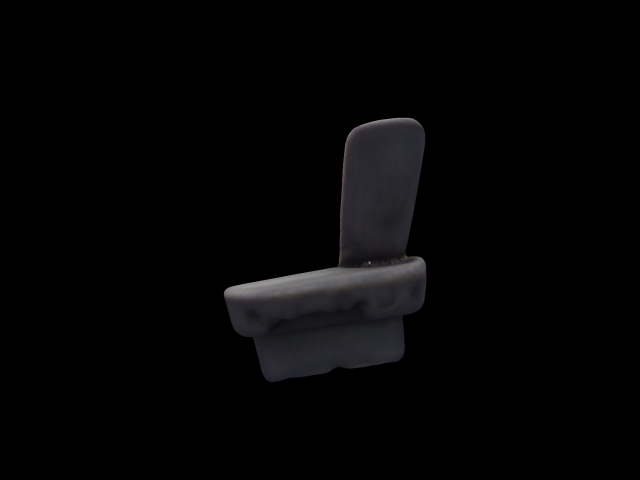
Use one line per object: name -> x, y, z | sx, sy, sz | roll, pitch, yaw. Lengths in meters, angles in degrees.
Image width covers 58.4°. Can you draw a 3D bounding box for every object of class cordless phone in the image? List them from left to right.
cordless phone -> 0.004, 0.001, 0.400 | 0.148, 0.185, 0.094 | -11, 39, -14
